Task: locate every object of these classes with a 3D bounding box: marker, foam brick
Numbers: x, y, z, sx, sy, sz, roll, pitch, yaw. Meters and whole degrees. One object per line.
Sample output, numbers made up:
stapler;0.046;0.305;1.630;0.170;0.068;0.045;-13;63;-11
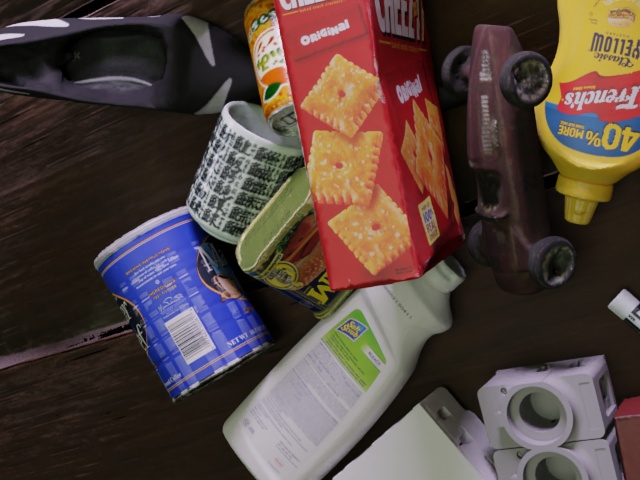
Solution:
marker;0.264;0.083;0.783;0.121;0.020;0.020;43;115;14
foam brick;0.251;0.157;0.784;0.051;0.052;0.078;-9;94;28

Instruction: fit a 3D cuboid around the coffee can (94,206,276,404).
coffee can;-0.117;0.055;0.926;0.103;0.102;0.140;-34;83;28

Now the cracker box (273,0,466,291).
cracker box;0.041;-0.084;0.744;0.072;0.164;0.214;-9;94;19

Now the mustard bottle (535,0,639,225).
mustard bottle;0.203;-0.104;0.758;0.096;0.058;0.192;13;106;14

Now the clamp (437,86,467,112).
clamp;0.064;-0.105;0.841;0.120;0.039;0.172;39;115;20

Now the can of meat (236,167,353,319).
can of meat;-0.006;0.001;0.856;0.083;0.057;0.102;31;109;-28

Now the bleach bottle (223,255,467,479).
bleach bottle;0.031;0.109;0.884;0.102;0.068;0.251;48;114;10
